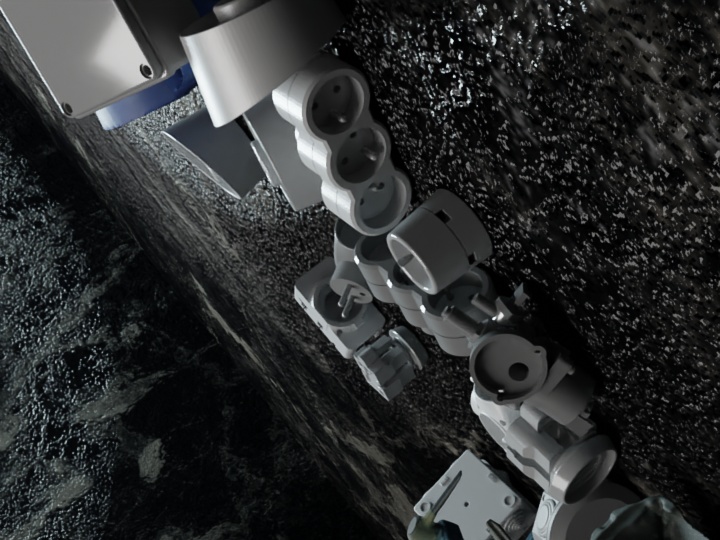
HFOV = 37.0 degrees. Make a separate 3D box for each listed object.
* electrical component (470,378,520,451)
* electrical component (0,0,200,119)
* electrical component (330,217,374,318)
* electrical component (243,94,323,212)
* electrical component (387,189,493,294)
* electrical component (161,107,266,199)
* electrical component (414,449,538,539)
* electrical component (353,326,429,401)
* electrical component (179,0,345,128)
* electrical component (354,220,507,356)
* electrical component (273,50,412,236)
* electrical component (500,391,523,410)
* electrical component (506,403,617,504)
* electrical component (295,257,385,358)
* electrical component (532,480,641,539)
[{"bbox_3d":[0.112,0.105,0.830,0.079,0.044,0.077,32,157,56],"label":"electrical component"},{"bbox_3d":[-0.165,-0.163,0.677,0.109,0.056,0.108,-12,113,43],"label":"electrical component"},{"bbox_3d":[0.000,0.000,0.861,0.043,0.079,0.077,15,154,16],"label":"electrical component"},{"bbox_3d":[-0.049,-0.097,0.846,0.099,0.064,0.099,61,177,6],"label":"electrical component"},{"bbox_3d":[0.051,-0.017,0.702,0.055,0.047,0.055,48,167,15],"label":"electrical component"},{"bbox_3d":[-0.141,-0.114,1.060,0.099,0.064,0.099,48,167,15],"label":"electrical component"},{"bbox_3d":[0.114,0.240,1.072,0.100,0.099,0.048,40,176,40],"label":"electrical component"},{"bbox_3d":[0.032,0.086,1.030,0.048,0.055,0.066,39,162,45],"label":"electrical component"},{"bbox_3d":[-0.057,-0.135,0.639,0.064,0.099,0.099,64,164,-22],"label":"electrical component"},{"bbox_3d":[0.055,0.022,0.782,0.138,0.052,0.073,37,161,49],"label":"electrical component"},{"bbox_3d":[-0.019,-0.090,0.732,0.074,0.052,0.138,38,162,46],"label":"electrical component"},{"bbox_3d":[0.102,0.068,0.767,0.062,0.043,0.043,40,163,47],"label":"electrical component"},{"bbox_3d":[0.142,0.126,0.755,0.057,0.058,0.078,43,158,35],"label":"electrical component"},{"bbox_3d":[-0.021,0.038,1.091,0.089,0.050,0.055,49,167,10],"label":"electrical component"},{"bbox_3d":[0.170,0.192,0.791,0.080,0.080,0.051,53,172,-8],"label":"electrical component"}]
